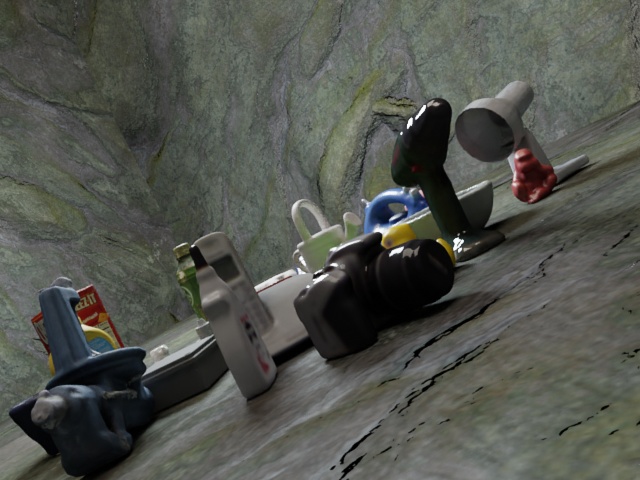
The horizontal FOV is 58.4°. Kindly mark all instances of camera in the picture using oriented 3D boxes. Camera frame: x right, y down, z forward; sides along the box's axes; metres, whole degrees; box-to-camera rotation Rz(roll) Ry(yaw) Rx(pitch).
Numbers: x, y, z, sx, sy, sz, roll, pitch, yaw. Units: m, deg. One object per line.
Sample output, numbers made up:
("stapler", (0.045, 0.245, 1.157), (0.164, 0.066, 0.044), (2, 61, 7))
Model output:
("camera", (0.061, 0.043, 0.610), (0.136, 0.101, 0.143), (-25, 2, 44))

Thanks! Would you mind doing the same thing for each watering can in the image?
("watering can", (0.012, 0.003, 1.139), (0.172, 0.194, 0.101), (-26, 2, 13))

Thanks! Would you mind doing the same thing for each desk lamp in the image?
("desk lamp", (0.381, -0.193, 1.101), (0.204, 0.213, 0.117), (-28, 2, -32))

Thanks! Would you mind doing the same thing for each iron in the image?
("iron", (0.169, -0.047, 1.164), (0.119, 0.141, 0.257), (-27, 1, -27))

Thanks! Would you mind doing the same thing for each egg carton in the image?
("egg carton", (-0.104, 0.126, 1.380), (0.107, 0.069, 0.150), (-28, 2, -33))

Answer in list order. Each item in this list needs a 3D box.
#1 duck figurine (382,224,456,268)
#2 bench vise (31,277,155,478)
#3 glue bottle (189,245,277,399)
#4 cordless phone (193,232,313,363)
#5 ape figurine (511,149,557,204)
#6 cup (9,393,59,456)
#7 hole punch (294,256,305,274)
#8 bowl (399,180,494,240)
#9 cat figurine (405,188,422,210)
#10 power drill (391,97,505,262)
("duck figurine", (0.119, 0.019, 0.751), (0.104, 0.086, 0.077), (-27, 1, -3))
("bench vise", (-0.273, 0.143, 0.673), (0.122, 0.220, 0.207), (-27, 1, -16))
("glue bottle", (-0.102, 0.084, 0.629), (0.037, 0.173, 0.078), (-27, 2, 1))
("cordless phone", (-0.072, 0.060, 0.744), (0.148, 0.185, 0.094), (-27, 2, -20))
("ape figurine", (0.367, -0.115, 1.002), (0.077, 0.092, 0.076), (-26, 1, 17))
("cup", (-0.415, 0.280, 0.885), (0.092, 0.095, 0.117), (-28, 2, -32))
("hole punch", (0.003, 0.063, 1.246), (0.108, 0.091, 0.101), (-27, 1, 2))
("bowl", (0.221, -0.031, 0.955), (0.167, 0.075, 0.167), (-27, 1, 1))
("cat figurine", (0.225, -0.064, 1.263), (0.067, 0.118, 0.127), (-27, 1, -18))
("power drill", (0.171, -0.077, 0.803), (0.076, 0.208, 0.229), (-27, 1, -9))
